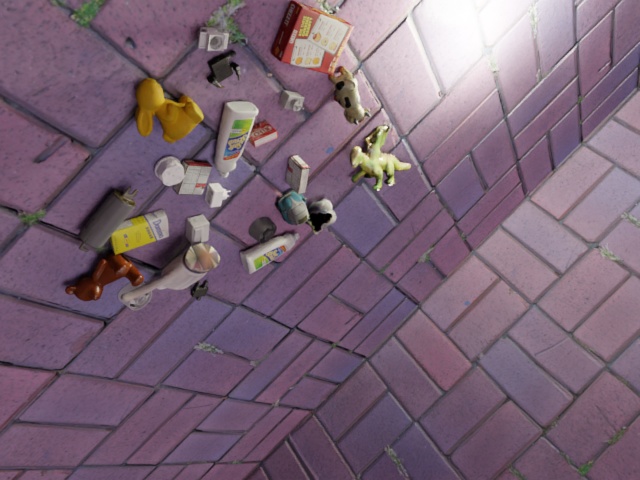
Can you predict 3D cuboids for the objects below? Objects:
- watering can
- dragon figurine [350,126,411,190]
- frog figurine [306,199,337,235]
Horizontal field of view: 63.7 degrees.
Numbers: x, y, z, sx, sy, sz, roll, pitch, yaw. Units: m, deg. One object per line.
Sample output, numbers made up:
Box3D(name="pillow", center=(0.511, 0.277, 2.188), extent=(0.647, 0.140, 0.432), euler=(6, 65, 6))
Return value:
Box3D(name="watering can", center=(-0.478, 0.112, 1.723), extent=(0.221, 0.104, 0.351), euler=(-34, 176, 30))
Box3D(name="dragon figurine", center=(0.251, -0.344, 2.079), extent=(0.415, 0.123, 0.237), euler=(-26, 135, -39))
Box3D(name="frog figurine", center=(0.006, -0.105, 2.095), extent=(0.162, 0.123, 0.135), euler=(-56, 166, -66))
